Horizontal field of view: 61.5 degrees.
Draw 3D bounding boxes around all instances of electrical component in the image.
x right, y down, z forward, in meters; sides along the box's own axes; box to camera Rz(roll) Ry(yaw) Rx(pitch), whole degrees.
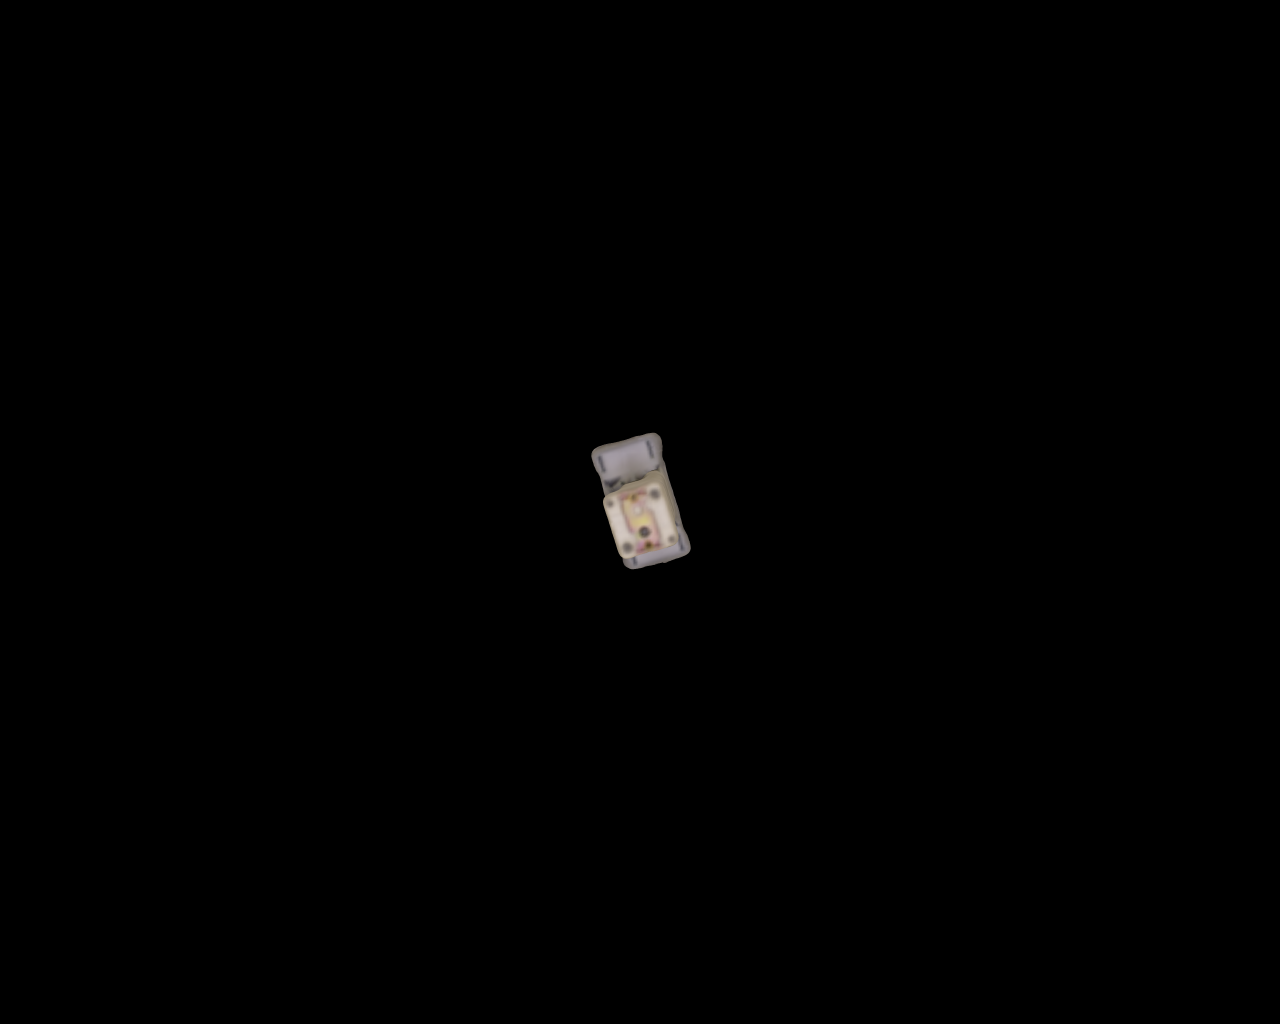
[{"bbox_3d":[0.001,-0.003,0.650,0.042,0.081,0.064,-17,16,5],"label":"electrical component"}]
